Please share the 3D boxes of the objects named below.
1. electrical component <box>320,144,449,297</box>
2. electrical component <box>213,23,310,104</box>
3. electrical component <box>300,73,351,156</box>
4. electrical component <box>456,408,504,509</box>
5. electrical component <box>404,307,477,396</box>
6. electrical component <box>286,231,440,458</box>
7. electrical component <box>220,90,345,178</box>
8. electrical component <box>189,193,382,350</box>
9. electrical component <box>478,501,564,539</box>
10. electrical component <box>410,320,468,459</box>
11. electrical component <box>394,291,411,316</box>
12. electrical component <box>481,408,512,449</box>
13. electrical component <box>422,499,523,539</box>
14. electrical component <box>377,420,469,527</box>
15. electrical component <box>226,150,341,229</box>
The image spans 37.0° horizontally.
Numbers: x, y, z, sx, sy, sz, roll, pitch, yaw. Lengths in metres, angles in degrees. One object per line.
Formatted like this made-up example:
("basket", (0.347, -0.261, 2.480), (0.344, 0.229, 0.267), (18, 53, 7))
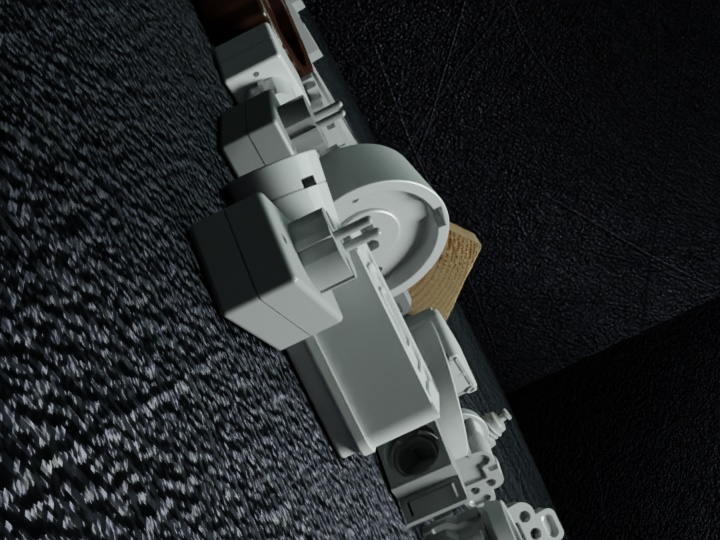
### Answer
("electrical component", (-0.002, -0.034, 0.719), (0.108, 0.108, 0.060), (58, 3, -47))
("electrical component", (-0.069, -0.132, 0.809), (0.065, 0.047, 0.076), (56, 10, -55))
("electrical component", (-0.043, -0.106, 0.885), (0.089, 0.056, 0.050), (58, 9, -47))
("electrical component", (0.084, 0.153, 0.899), (0.057, 0.058, 0.078), (-103, 166, -53))
("electrical component", (0.061, 0.083, 0.970), (0.061, 0.062, 0.096), (68, 7, 32))
("electrical component", (-0.005, 0.039, 0.596), (0.113, 0.057, 0.078), (64, 6, -3))
("electrical component", (-0.045, -0.086, 0.681), (0.047, 0.077, 0.065), (62, 6, -26))
("electrical component", (-0.026, -0.005, 0.508), (0.047, 0.076, 0.083), (66, 6, 19))
("electrical component", (0.112, 0.212, 0.838), (0.058, 0.078, 0.057), (65, -15, 5))
("electrical component", (0.046, 0.094, 0.779), (0.099, 0.064, 0.099), (62, 5, -10))
("electrical component", (0.000, 0.000, 0.840), (0.089, 0.050, 0.055), (64, 6, -3))
("electrical component", (0.114, 0.163, 1.048), (0.040, 0.078, 0.040), (48, 11, -12))
("electrical component", (0.078, 0.186, 0.705), (0.058, 0.057, 0.078), (64, 6, -5))
("electrical component", (0.041, 0.128, 0.702), (0.063, 0.042, 0.081), (62, 6, -52))
("electrical component", (-0.042, -0.037, 0.613), (0.055, 0.055, 0.047), (-45, 113, -84))
